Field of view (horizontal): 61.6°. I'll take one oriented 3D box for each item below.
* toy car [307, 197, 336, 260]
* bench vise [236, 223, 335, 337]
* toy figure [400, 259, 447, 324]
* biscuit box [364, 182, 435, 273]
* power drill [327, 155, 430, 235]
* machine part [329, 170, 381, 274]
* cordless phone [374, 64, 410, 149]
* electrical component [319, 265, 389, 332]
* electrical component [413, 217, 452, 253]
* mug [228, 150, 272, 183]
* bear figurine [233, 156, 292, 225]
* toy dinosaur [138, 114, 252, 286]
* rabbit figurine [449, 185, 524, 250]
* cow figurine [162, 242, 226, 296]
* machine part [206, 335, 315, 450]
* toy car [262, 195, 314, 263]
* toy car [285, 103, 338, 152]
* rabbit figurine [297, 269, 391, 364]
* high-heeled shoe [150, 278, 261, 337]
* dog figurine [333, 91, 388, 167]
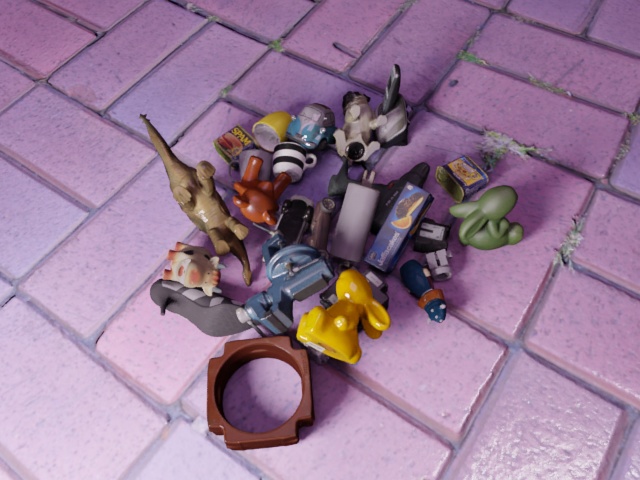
[{"bbox_3d":[-0.003,-0.004,1.220,0.053,0.089,0.202,15,59,-10],"label":"toy car"},{"bbox_3d":[-0.084,0.072,1.120,0.223,0.128,0.241,-40,41,15],"label":"bench vise"},{"bbox_3d":[0.229,0.111,1.156,0.058,0.064,0.155,-16,57,-23],"label":"toy figure"},{"bbox_3d":[0.176,-0.025,1.194,0.063,0.059,0.202,30,94,22],"label":"biscuit box"},{"bbox_3d":[0.136,-0.131,1.309,0.207,0.086,0.232,26,65,9],"label":"power drill"},{"bbox_3d":[0.078,-0.038,1.204,0.079,0.079,0.243,17,95,12],"label":"machine part"},{"bbox_3d":[0.190,-0.337,1.365,0.089,0.184,0.146,1,58,-2],"label":"cordless phone"},{"bbox_3d":[0.083,0.124,1.159,0.134,0.058,0.115,-37,66,-19],"label":"electrical component"},{"bbox_3d":[0.239,-0.011,1.240,0.119,0.047,0.075,9,59,9],"label":"electrical component"},{"bbox_3d":[-0.173,-0.161,1.333,0.110,0.080,0.107,-1,74,-4],"label":"mug"},{"bbox_3d":[-0.131,-0.110,1.203,0.120,0.196,0.132,29,92,-11],"label":"bear figurine"},{"bbox_3d":[-0.279,-0.100,1.210,0.105,0.198,0.471,-31,94,-16],"label":"toy dinosaur"},{"bbox_3d":[0.371,-0.061,1.193,0.159,0.170,0.121,-12,58,-6],"label":"rabbit figurine"},{"bbox_3d":[-0.266,0.061,1.151,0.127,0.195,0.085,10,96,-9],"label":"cow figurine"},{"bbox_3d":[-0.114,0.296,1.045,0.201,0.087,0.201,-6,57,-1],"label":"machine part"},{"bbox_3d":[-0.071,-0.018,1.256,0.074,0.056,0.202,17,62,8],"label":"toy car"},{"bbox_3d":[-0.008,-0.294,1.371,0.109,0.102,0.161,29,31,21],"label":"toy car"},{"bbox_3d":[0.056,0.140,1.040,0.162,0.121,0.173,22,63,3],"label":"rabbit figurine"},{"bbox_3d":[-0.248,0.136,1.180,0.249,0.086,0.145,9,22,-15],"label":"high-heeled shoe"},{"bbox_3d":[0.089,-0.294,1.413,0.121,0.172,0.191,28,18,-18],"label":"dog figurine"}]
